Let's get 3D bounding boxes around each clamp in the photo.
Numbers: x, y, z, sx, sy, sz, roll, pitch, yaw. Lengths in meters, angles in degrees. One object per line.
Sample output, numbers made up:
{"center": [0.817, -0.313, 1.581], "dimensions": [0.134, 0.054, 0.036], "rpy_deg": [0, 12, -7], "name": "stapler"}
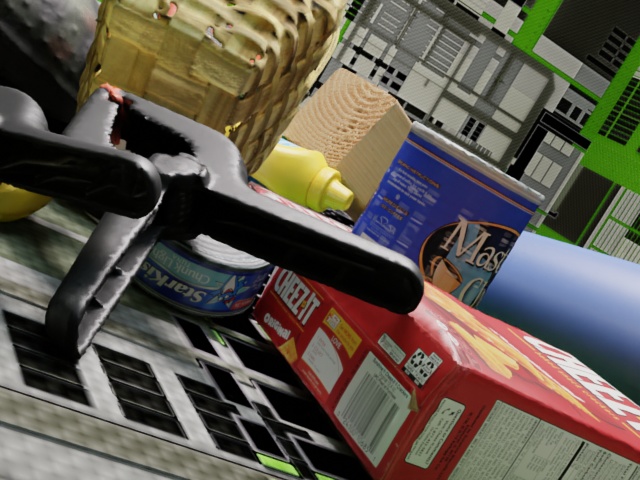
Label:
{"center": [-0.156, -0.036, 0.445], "dimensions": [0.120, 0.039, 0.172], "rpy_deg": [-8, 23, -37], "name": "clamp"}
{"center": [-0.057, -0.017, 0.498], "dimensions": [0.164, 0.036, 0.210], "rpy_deg": [0, 31, -24], "name": "clamp"}

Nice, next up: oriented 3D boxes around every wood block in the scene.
{"center": [0.061, -0.067, 1.086], "dimensions": [0.090, 0.091, 0.206], "rpy_deg": [37, -7, 41], "name": "wood block"}

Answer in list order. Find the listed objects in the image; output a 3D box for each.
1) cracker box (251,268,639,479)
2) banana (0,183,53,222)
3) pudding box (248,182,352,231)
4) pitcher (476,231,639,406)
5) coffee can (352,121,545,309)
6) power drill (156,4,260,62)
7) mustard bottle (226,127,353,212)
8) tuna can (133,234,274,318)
{"center": [0.089, 0.084, 0.556], "dimensions": [0.213, 0.072, 0.164], "rpy_deg": [26, 10, -31], "name": "cracker box"}
{"center": [-0.176, -0.053, 0.558], "dimensions": [0.069, 0.037, 0.198], "rpy_deg": [25, 10, -34], "name": "banana"}
{"center": [-0.005, 0.001, 0.831], "dimensions": [0.113, 0.039, 0.090], "rpy_deg": [27, 9, -23], "name": "pudding box"}
{"center": [0.207, 0.081, 0.781], "dimensions": [0.144, 0.149, 0.243], "rpy_deg": [16, 6, -45], "name": "pitcher"}
{"center": [0.073, 0.004, 0.731], "dimensions": [0.103, 0.140, 0.103], "rpy_deg": [30, 8, -5], "name": "coffee can"}
{"center": [-0.135, -0.164, 1.052], "dimensions": [0.184, 0.057, 0.188], "rpy_deg": [32, -26, -25], "name": "power drill"}
{"center": [-0.055, -0.075, 0.980], "dimensions": [0.192, 0.058, 0.096], "rpy_deg": [26, 1, 19], "name": "mustard bottle"}
{"center": [-0.065, 0.000, 0.560], "dimensions": [0.086, 0.034, 0.086], "rpy_deg": [25, 27, -14], "name": "tuna can"}
